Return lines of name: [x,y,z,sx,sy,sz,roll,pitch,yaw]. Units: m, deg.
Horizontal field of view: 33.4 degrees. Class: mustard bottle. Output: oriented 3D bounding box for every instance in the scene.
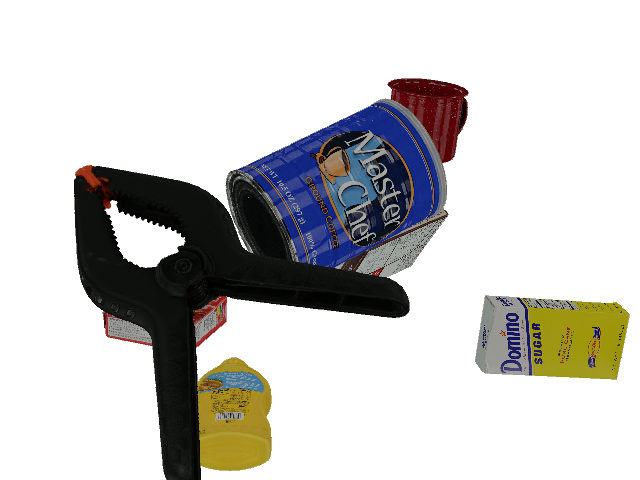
mustard bottle: [-0.108,0.200,1.301,0.096,0.058,0.191,-2,26,-2]

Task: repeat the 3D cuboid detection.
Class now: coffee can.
coffee can: [0.012,-0.036,0.830,0.140,0.103,0.103,-28,10,-20]

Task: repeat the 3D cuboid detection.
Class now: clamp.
clamp: [-0.064,0.021,0.610,0.164,0.210,0.036,-32,-29,-17]

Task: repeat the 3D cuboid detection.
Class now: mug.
mug: [0.129,-0.140,1.246,0.117,0.081,0.093,-15,28,-42]

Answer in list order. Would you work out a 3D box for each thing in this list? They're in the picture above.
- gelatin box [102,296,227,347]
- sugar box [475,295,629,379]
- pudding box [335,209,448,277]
gelatin box: [-0.139,0.068,0.963,0.089,0.030,0.073,9,21,19]
sugar box: [0.288,0.122,1.330,0.176,0.093,0.048,2,17,-10]
pudding box: [0.059,0.004,1.030,0.113,0.039,0.090,-24,-23,-36]
